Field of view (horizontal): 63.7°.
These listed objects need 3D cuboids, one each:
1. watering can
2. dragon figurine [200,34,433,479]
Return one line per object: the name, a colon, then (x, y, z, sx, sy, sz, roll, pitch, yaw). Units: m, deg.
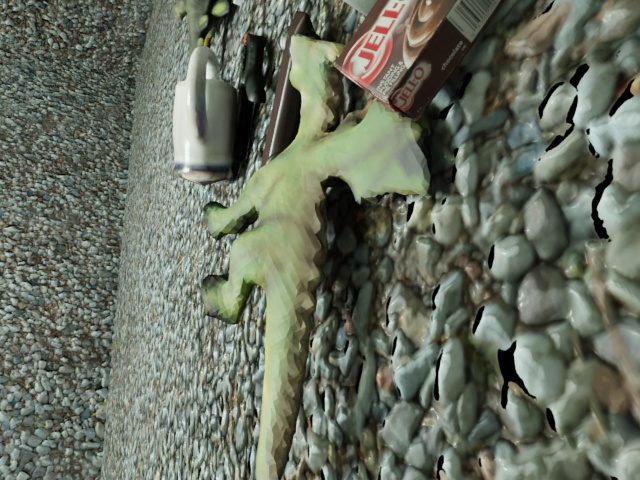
watering can: (-0.193, -0.210, 0.901, 0.104, 0.223, 0.350, 3, 9, -6)
dragon figurine: (0.001, -0.023, 0.448, 0.121, 0.419, 0.238, 14, -39, -33)
